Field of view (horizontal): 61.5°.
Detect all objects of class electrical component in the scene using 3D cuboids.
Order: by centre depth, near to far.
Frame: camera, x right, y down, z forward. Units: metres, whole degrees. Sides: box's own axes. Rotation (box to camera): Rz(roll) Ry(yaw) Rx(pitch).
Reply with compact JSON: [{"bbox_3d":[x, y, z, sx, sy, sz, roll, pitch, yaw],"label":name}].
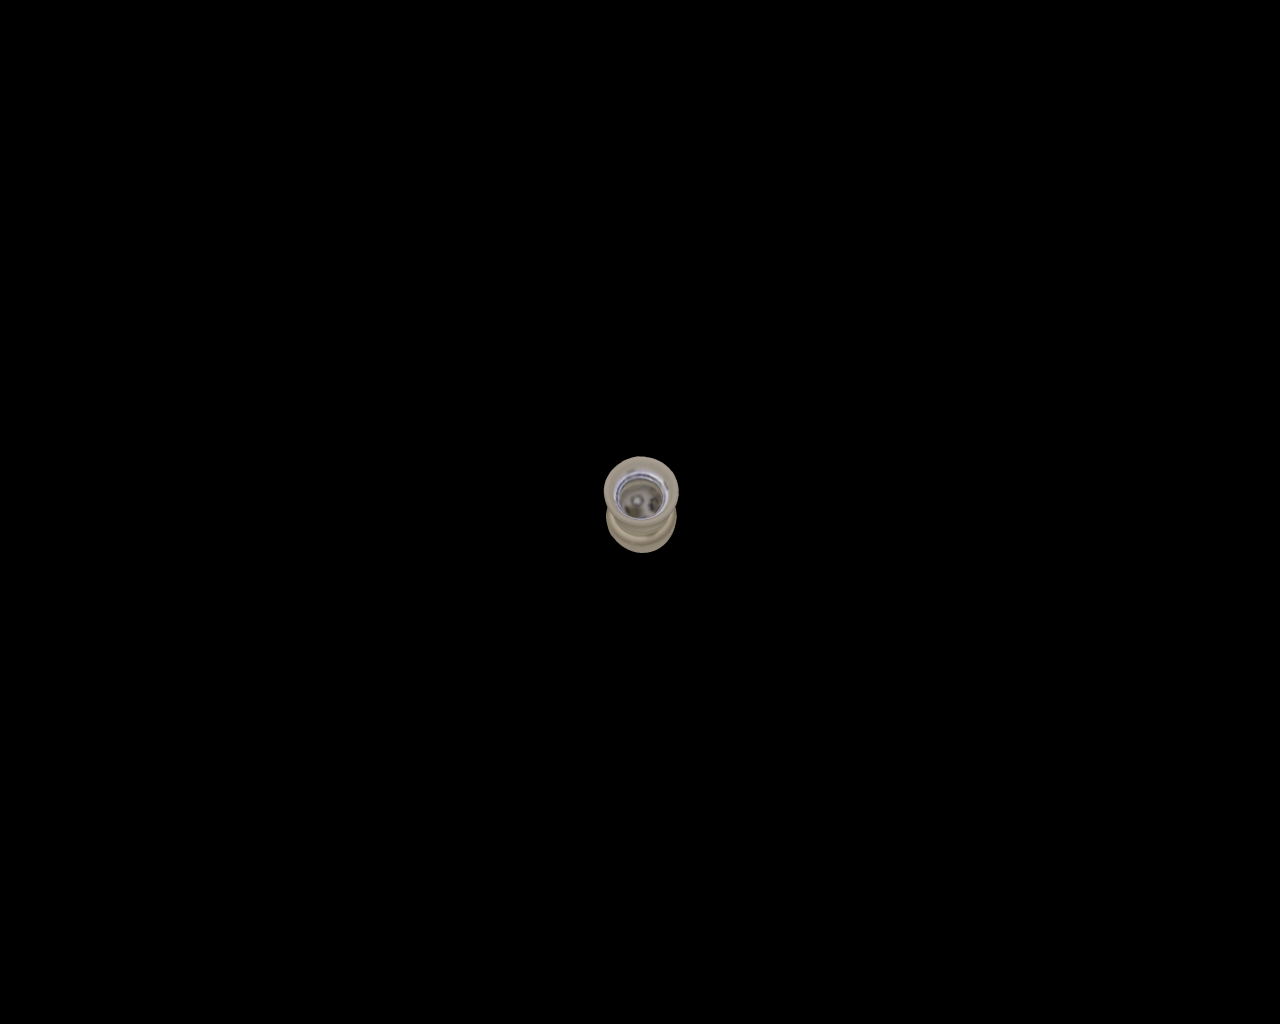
[{"bbox_3d":[0.001,-0.003,0.650,0.045,0.045,0.055,0,-23,0],"label":"electrical component"}]
